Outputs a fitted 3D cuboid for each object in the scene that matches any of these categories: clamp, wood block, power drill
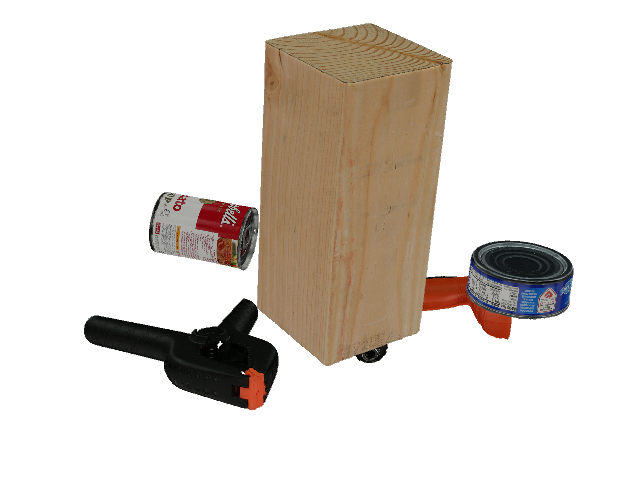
[{"bbox_3d":[-0.088,0.091,0.910,0.164,0.036,0.210,-9,17,-33],"label":"clamp"},{"bbox_3d":[0.019,-0.032,0.732,0.090,0.206,0.091,-16,34,-32],"label":"wood block"},{"bbox_3d":[0.118,0.078,1.215,0.187,0.057,0.184,-1,28,-1],"label":"power drill"}]

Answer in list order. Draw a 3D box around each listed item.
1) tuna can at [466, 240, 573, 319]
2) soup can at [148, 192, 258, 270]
[{"bbox_3d":[0.165,0.031,0.885,0.086,0.034,0.086,3,23,-1],"label":"tuna can"},{"bbox_3d":[-0.124,-0.011,1.142,0.102,0.068,0.068,11,2,10],"label":"soup can"}]
